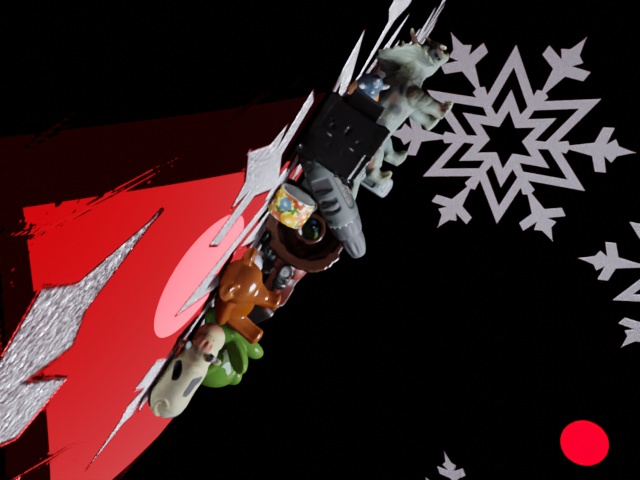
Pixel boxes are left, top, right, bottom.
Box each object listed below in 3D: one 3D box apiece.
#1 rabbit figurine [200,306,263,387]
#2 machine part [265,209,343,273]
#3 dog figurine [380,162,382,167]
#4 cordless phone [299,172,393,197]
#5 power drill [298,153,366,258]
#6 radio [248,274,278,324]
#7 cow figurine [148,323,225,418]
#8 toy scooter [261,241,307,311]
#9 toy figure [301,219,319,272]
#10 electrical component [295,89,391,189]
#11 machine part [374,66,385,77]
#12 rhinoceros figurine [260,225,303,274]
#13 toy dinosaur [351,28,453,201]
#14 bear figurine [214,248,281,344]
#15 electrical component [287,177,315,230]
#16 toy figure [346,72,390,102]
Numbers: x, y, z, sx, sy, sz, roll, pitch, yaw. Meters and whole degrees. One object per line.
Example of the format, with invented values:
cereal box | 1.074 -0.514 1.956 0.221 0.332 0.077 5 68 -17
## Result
rabbit figurine | -0.205 0.219 1.099 0.121 0.159 0.170 -40 150 -55
machine part | -0.023 -0.021 1.090 0.179 0.179 0.056 -57 -179 -12
dog figurine | 0.056 -0.229 1.412 0.191 0.121 0.172 -24 -138 38
cordless phone | 0.059 -0.129 1.215 0.146 0.184 0.089 -57 -176 6
power drill | 0.037 -0.106 1.019 0.086 0.231 0.207 -11 -141 27
radio | -0.145 0.125 1.327 0.131 0.073 0.230 -24 -164 25
cow figurine | -0.245 0.238 0.990 0.195 0.085 0.127 -56 -174 -4
toy scooter | -0.081 0.082 1.166 0.135 0.075 0.183 -58 180 -37
toy figure | -0.005 -0.003 1.200 0.082 0.089 0.180 -4 142 -29
electrical component | 0.041 -0.165 0.844 0.134 0.115 0.058 -57 -176 2
machine part | 0.129 -0.332 1.243 0.243 0.079 0.079 -57 180 -30
rhinoceros figurine | -0.091 -0.001 1.249 0.190 0.073 0.112 -57 -179 27
toy dinosaur | 0.130 -0.253 1.119 0.405 0.192 0.131 -48 179 10
bear figurine | -0.129 0.102 0.990 0.120 0.132 0.196 -62 -172 -28
electrical component | -0.036 -0.084 1.039 0.119 0.075 0.048 -53 -179 -3
toy figure | 0.075 -0.266 1.015 0.064 0.058 0.154 -30 170 -29
